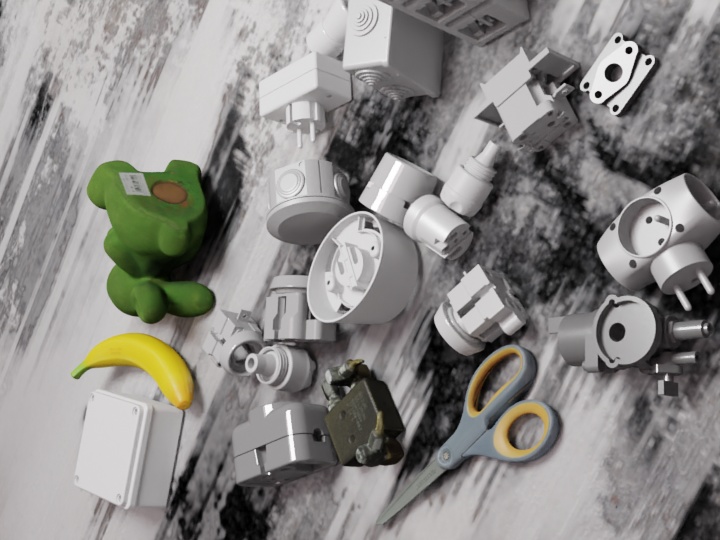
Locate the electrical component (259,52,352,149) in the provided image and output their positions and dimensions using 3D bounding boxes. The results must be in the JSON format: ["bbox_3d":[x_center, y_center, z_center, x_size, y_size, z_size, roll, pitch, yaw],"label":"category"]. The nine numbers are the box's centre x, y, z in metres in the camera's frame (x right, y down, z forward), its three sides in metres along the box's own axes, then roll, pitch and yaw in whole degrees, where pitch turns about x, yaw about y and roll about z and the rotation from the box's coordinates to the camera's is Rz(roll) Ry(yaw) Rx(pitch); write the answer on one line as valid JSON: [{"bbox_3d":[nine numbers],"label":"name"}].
[{"bbox_3d":[-0.052,-0.154,1.026,0.083,0.047,0.075,-19,67,43],"label":"electrical component"}]

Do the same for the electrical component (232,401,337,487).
[{"bbox_3d":[-0.069,0.154,0.964,0.095,0.054,0.059,-28,61,39],"label":"electrical component"}]

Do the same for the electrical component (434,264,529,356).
[{"bbox_3d":[0.091,0.033,0.831,0.055,0.048,0.066,-43,52,22],"label":"electrical component"}]

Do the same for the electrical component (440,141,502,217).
[{"bbox_3d":[0.093,-0.075,0.864,0.061,0.035,0.035,-58,46,16],"label":"electrical component"}]

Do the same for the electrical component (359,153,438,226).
[{"bbox_3d":[0.034,-0.068,0.910,0.055,0.055,0.047,36,103,45],"label":"electrical component"}]

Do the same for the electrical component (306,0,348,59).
[{"bbox_3d":[-0.020,-0.228,1.017,0.065,0.044,0.044,-38,55,40],"label":"electrical component"}]

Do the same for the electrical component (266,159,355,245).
[{"bbox_3d":[-0.046,-0.059,0.974,0.080,0.080,0.051,-29,55,39],"label":"electrical component"}]

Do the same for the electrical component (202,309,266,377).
[{"bbox_3d":[-0.120,0.073,1.044,0.055,0.048,0.066,41,111,52],"label":"electrical component"}]

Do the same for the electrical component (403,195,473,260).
[{"bbox_3d":[0.065,-0.034,0.880,0.046,0.040,0.040,40,109,39],"label":"electrical component"}]

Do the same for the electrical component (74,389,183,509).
[{"bbox_3d":[-0.246,0.189,1.141,0.109,0.056,0.108,6,85,47],"label":"electrical component"}]

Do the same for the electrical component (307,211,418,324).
[{"bbox_3d":[0.000,0.000,0.921,0.099,0.064,0.099,-14,71,44],"label":"electrical component"}]

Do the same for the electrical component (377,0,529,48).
[{"bbox_3d":[0.065,-0.249,0.850,0.062,0.150,0.089,-23,64,42],"label":"electrical component"}]

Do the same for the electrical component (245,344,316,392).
[{"bbox_3d":[-0.075,0.088,0.980,0.043,0.062,0.043,-14,71,44],"label":"electrical component"}]

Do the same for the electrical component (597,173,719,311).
[{"bbox_3d":[0.209,-0.011,0.717,0.077,0.044,0.079,-43,52,31],"label":"electrical component"}]

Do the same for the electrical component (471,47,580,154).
[{"bbox_3d":[0.132,-0.129,0.830,0.081,0.042,0.063,-40,56,34],"label":"electrical component"}]

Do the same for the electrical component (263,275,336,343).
[{"bbox_3d":[-0.054,0.036,0.975,0.078,0.058,0.057,-6,79,46],"label":"electrical component"}]

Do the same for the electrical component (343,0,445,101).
[{"bbox_3d":[0.030,-0.199,0.915,0.048,0.100,0.099,-1,79,34],"label":"electrical component"}]
